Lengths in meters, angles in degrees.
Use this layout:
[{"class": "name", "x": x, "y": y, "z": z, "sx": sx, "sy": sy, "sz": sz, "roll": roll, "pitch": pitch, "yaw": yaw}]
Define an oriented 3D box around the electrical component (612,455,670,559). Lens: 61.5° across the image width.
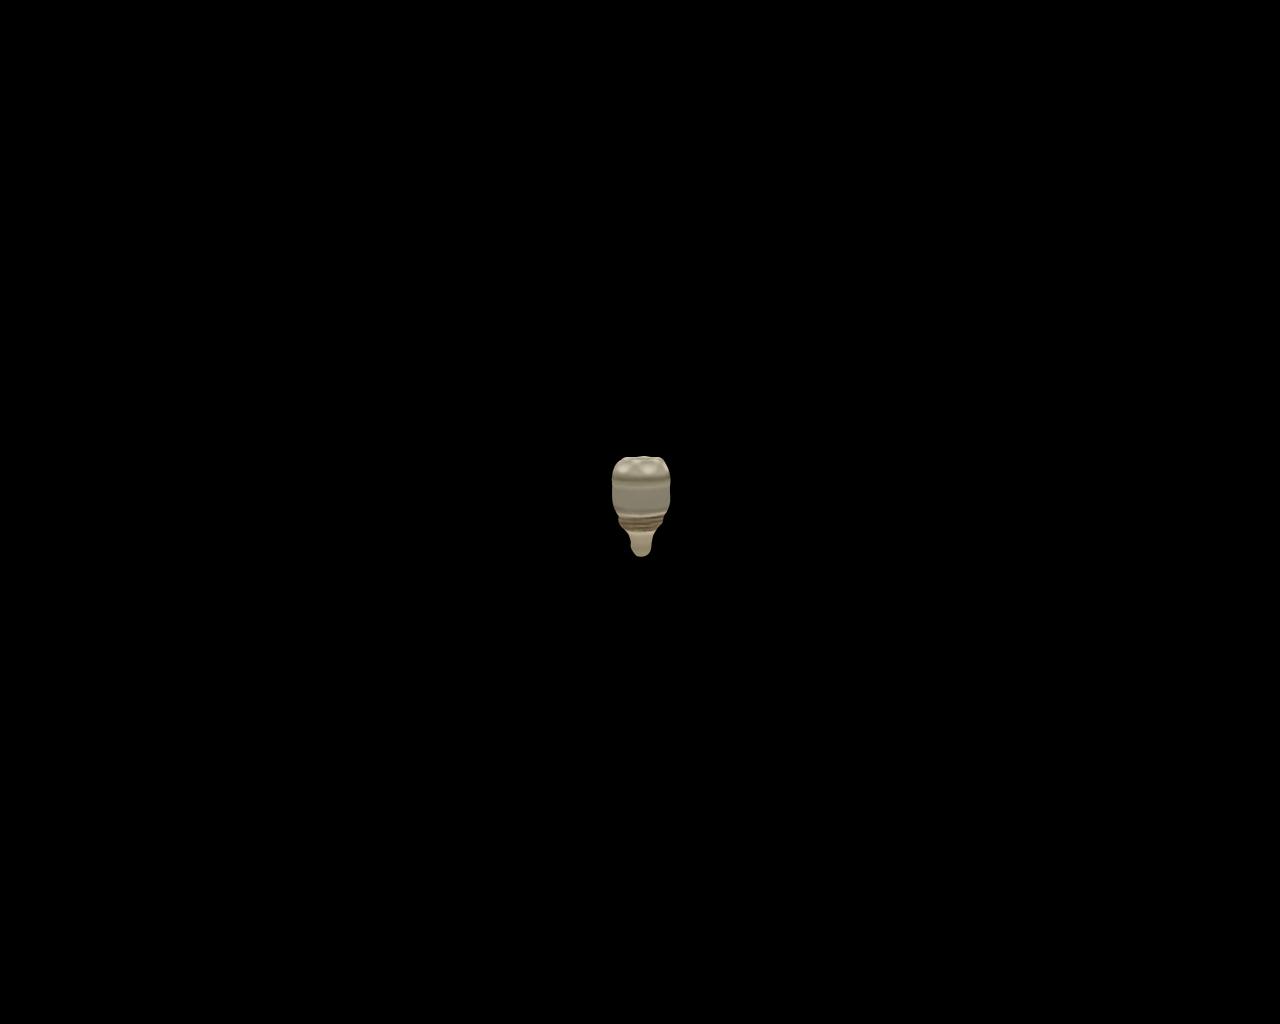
[{"class": "electrical component", "x": 0.001, "y": -0.003, "z": 0.650, "sx": 0.035, "sy": 0.061, "sz": 0.035, "roll": 0, "pitch": 9, "yaw": 0}]
